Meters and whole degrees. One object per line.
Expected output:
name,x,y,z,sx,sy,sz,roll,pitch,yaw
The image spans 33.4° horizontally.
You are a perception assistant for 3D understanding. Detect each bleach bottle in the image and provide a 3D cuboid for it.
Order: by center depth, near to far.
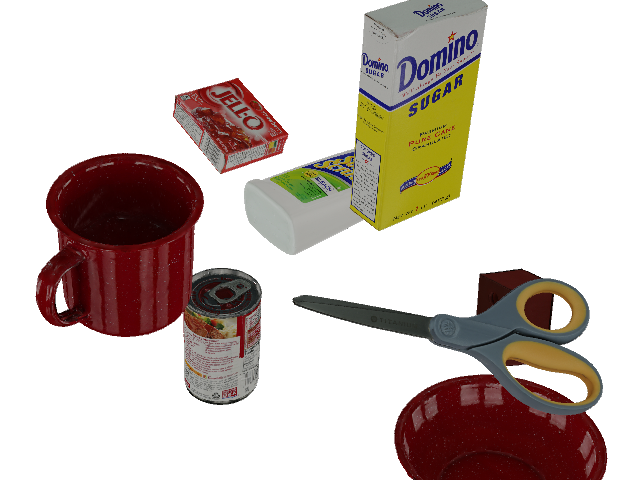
bleach bottle,0.041,-0.070,1.249,0.250,0.068,0.103,-26,44,-28

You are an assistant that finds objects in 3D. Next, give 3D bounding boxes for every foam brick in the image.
foam brick,0.181,0.072,0.999,0.051,0.078,0.053,-7,18,-26

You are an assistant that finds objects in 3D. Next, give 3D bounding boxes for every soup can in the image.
soup can,-0.086,0.084,0.933,0.068,0.102,0.068,3,34,-2

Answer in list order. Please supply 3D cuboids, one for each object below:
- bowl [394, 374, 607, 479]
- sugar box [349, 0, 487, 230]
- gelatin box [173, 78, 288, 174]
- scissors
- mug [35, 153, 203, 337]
bowl,0.137,0.175,0.832,0.162,0.055,0.162,0,32,0
sugar box,0.075,-0.101,0.836,0.093,0.176,0.048,-24,47,-30
gelatin box,-0.086,-0.110,1.009,0.073,0.089,0.030,-22,-31,-33
scissors,0.089,0.043,0.667,0.201,0.096,0.016,26,-29,-5
mug,-0.127,0.011,0.656,0.093,0.081,0.117,27,44,21
